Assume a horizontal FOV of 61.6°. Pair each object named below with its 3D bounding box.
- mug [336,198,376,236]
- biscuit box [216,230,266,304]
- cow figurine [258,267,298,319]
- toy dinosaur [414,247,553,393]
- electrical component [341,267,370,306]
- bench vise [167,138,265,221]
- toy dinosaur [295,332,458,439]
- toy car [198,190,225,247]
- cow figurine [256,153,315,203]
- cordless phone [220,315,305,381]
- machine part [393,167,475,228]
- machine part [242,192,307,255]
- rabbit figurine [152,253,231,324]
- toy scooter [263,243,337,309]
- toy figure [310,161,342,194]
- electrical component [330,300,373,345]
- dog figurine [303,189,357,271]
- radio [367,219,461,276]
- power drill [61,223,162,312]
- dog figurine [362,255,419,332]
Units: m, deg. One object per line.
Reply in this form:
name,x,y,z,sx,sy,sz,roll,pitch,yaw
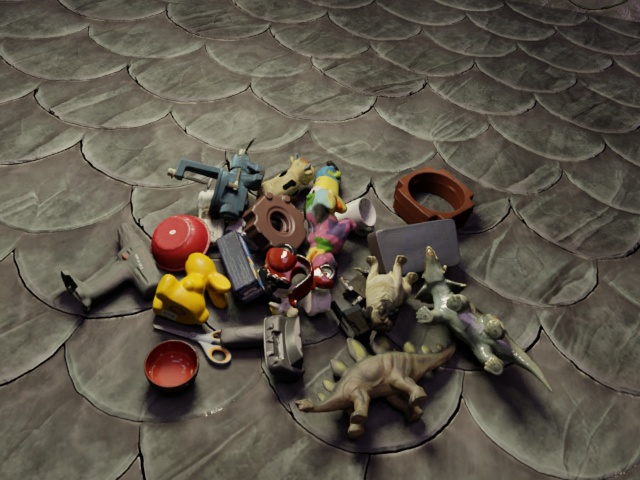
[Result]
mug,0.096,-0.057,1.486,0.107,0.109,0.081,-14,39,38
biscuit box,-0.196,0.061,1.315,0.063,0.059,0.203,-29,44,-1
cow figurine,-0.104,0.129,1.296,0.098,0.068,0.167,-7,47,-9
toy dinosaur,0.361,0.198,1.254,0.405,0.131,0.192,44,19,16
electrical component,0.098,0.115,1.359,0.102,0.045,0.078,-31,59,-32
bench vise,-0.271,-0.165,1.405,0.241,0.129,0.223,15,71,-12
toy dinosaur,0.151,0.293,1.170,0.471,0.105,0.199,-5,44,-29
toy car,-0.293,-0.064,1.445,0.073,0.056,0.202,1,48,-9
cow figurine,-0.094,-0.162,1.523,0.195,0.127,0.086,-33,64,-30
cordless phone,-0.129,0.238,1.185,0.184,0.088,0.147,-2,49,-7
machine part,0.332,-0.113,1.582,0.201,0.087,0.202,-26,56,-29
machine part,-0.114,-0.039,1.404,0.179,0.056,0.179,20,55,-32
rabbit figurine,-0.289,0.103,1.252,0.162,0.121,0.173,16,47,-2
toy scooter,-0.063,0.088,1.240,0.184,0.075,0.135,23,55,19
toy figure,0.021,-0.153,1.567,0.089,0.082,0.180,14,45,5
electrical component,0.074,0.190,1.270,0.048,0.074,0.119,-19,51,-25
dog figurine,-0.003,-0.004,1.376,0.109,0.191,0.219,-13,29,38
radio,0.250,0.024,1.416,0.230,0.073,0.131,-9,84,-15
power drill,-0.499,0.071,1.280,0.207,0.086,0.232,-24,58,-37
dog figurine,0.157,0.153,1.269,0.121,0.172,0.190,-10,50,30
